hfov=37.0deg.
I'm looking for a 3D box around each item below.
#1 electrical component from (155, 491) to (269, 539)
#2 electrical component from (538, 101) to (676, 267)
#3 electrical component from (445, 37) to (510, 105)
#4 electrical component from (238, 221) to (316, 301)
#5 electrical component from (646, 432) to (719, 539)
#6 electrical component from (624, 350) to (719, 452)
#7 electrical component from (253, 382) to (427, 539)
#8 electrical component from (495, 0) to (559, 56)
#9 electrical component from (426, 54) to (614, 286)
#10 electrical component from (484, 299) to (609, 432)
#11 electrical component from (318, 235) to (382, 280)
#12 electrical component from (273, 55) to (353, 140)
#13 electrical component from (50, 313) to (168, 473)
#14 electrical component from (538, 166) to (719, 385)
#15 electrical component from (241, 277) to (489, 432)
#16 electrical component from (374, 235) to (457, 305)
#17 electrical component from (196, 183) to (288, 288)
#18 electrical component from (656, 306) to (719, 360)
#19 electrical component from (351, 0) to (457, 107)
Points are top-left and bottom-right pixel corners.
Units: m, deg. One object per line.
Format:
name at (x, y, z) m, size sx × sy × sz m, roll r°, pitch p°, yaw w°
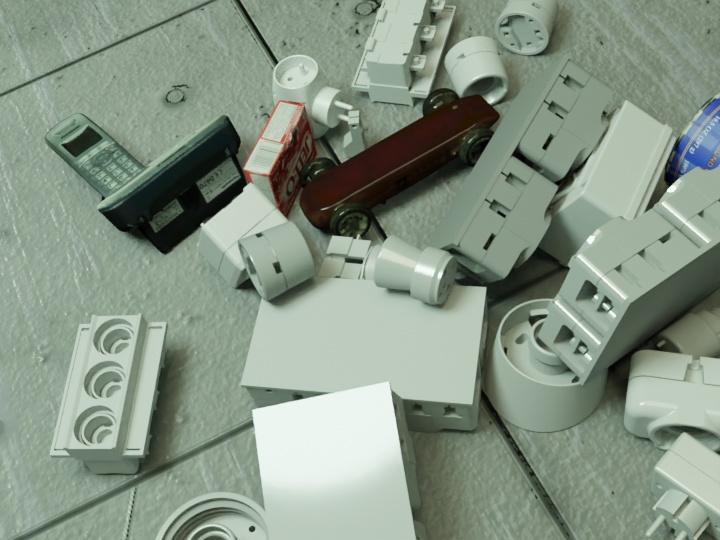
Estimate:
electrical component at (-0.106, 0.221, 0.814) m, size 0.108 × 0.060 × 0.108 m, roll -5°, pitch 56°, yaw 7°
electrical component at (0.202, -0.071, 0.913) m, size 0.056 × 0.109 × 0.108 m, roll 33°, pitch 65°, yaw -6°
electrical component at (0.115, -0.190, 1.044) m, size 0.055 × 0.055 × 0.047 m, roll -15°, pitch 60°, yaw 0°
electrical component at (-0.068, -0.009, 0.886) m, size 0.047 × 0.055 × 0.055 m, roll -25°, pitch 57°, yaw -13°
electrical component at (0.242, 0.173, 0.790) m, size 0.066 × 0.047 × 0.077 m, roll 36°, pitch 70°, yaw 29°
electrical component at (0.254, 0.104, 0.828) m, size 0.095 × 0.053 × 0.059 m, roll 7°, pitch 59°, yaw 14°
electrical component at (-0.008, 0.188, 0.790) m, size 0.105 × 0.060 × 0.186 m, roll -13°, pitch 71°, yaw 10°
electrical component at (0.168, -0.251, 1.074) m, size 0.055 × 0.055 × 0.047 m, roll 14°, pitch 58°, yaw 19°
electrical component at (0.135, -0.077, 0.912) m, size 0.060 × 0.105 × 0.186 m, roll 33°, pitch 79°, yaw -6°
electrical component at (0.153, 0.074, 0.874) m, size 0.099 × 0.064 × 0.099 m, roll 1°, pitch 47°, yaw -1°
electrical component at (0.000, 0.000, 0.947) m, size 0.055 × 0.048 × 0.066 m, roll 6°, pitch 58°, yaw 22°
electrical component at (-0.040, -0.161, 1.039) m, size 0.079 × 0.077 × 0.043 m, roll 21°, pitch 63°, yaw 21°
electrical component at (-0.205, 0.105, 0.905) m, size 0.079 × 0.063 × 0.121 m, roll -2°, pitch 57°, yaw 9°
electrical component at (0.229, -0.003, 0.837) m, size 0.186 × 0.105 × 0.060 m, roll -29°, pitch 62°, yaw -30°
electrical component at (0.008, 0.069, 0.892) m, size 0.186 × 0.060 × 0.105 m, roll 3°, pitch 58°, yaw 12°
electrical component at (0.045, 0.000, 0.864) m, size 0.055 × 0.045 × 0.045 m, roll 18°, pitch 62°, yaw 20°
electrical component at (-0.102, -0.025, 0.962) m, size 0.062 × 0.096 × 0.061 m, roll -42°, pitch 88°, yaw -17°
electrical component at (0.276, 0.052, 0.866) m, size 0.078 × 0.040 × 0.040 m, roll -32°, pitch 58°, yaw -10°
electrical component at (0.043, -0.232, 1.078) m, size 0.079 × 0.063 × 0.121 m, roll 9°, pitch 59°, yaw 16°
